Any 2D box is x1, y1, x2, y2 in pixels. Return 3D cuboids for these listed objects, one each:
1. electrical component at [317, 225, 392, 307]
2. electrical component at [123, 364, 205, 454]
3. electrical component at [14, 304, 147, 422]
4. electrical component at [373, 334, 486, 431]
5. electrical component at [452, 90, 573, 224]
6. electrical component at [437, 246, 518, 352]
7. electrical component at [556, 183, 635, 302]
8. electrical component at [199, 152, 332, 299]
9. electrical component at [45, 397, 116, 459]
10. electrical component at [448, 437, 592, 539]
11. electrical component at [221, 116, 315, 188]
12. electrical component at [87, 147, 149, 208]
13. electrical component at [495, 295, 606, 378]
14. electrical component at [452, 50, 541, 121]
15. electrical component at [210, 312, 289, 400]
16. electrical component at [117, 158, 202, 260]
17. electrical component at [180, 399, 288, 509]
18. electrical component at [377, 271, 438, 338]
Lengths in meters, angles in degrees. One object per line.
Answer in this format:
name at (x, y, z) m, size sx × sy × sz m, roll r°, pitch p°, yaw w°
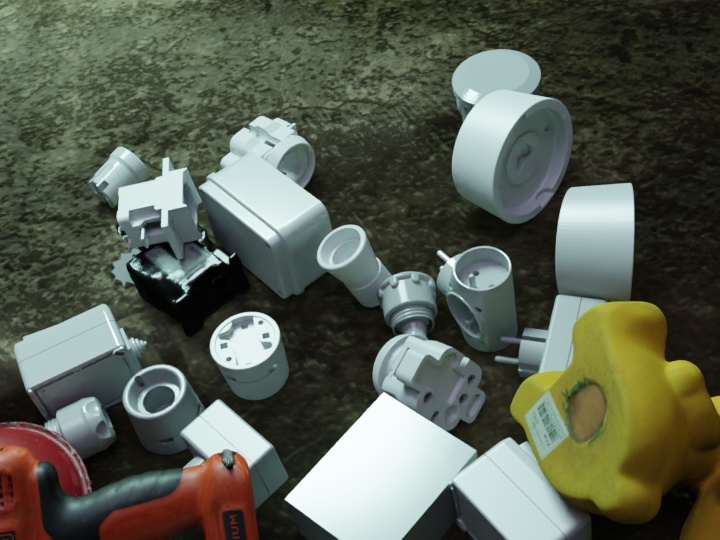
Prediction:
electrical component at (0.000, 0.000, 0.870) m, size 0.044 × 0.065 × 0.044 m, roll -20°, pitch 45°, yaw 21°
electrical component at (-0.151, 0.106, 0.824) m, size 0.055 × 0.047 × 0.055 m, roll -6°, pitch 49°, yaw 7°
electrical component at (-0.218, 0.073, 0.858) m, size 0.096 × 0.061 × 0.061 m, roll -25°, pitch 49°, yaw -10°
electrical component at (0.047, 0.079, 0.790) m, size 0.057 × 0.078 × 0.058 m, roll 19°, pitch 77°, yaw 49°
electrical component at (0.123, -0.099, 0.905) m, size 0.060 × 0.108 × 0.108 m, roll 27°, pitch 60°, yaw 38°
electrical component at (0.086, 0.013, 0.832) m, size 0.044 × 0.077 × 0.079 m, roll -34°, pitch 51°, yaw -16°
electrical component at (0.186, -0.018, 0.824) m, size 0.064 × 0.099 × 0.099 m, roll 4°, pitch 50°, yaw 23°
electrical component at (-0.078, -0.038, 0.913) m, size 0.057 × 0.078 × 0.113 m, roll -36°, pitch 51°, yaw -22°
electrical component at (-0.223, 0.127, 0.825) m, size 0.062 × 0.043 × 0.043 m, roll -25°, pitch 49°, yaw -8°
electrical component at (0.112, 0.166, 0.704) m, size 0.061 × 0.061 × 0.096 m, roll -33°, pitch 51°, yaw -16°
electrical component at (-0.078, -0.101, 0.981) m, size 0.057 × 0.058 × 0.078 m, roll 28°, pitch 56°, yaw 33°
electrical component at (-0.229, -0.087, 1.016) m, size 0.040 × 0.040 × 0.046 m, roll 28°, pitch 66°, yaw 31°
electrical component at (0.139, 0.063, 0.796) m, size 0.076 × 0.047 × 0.083 m, roll 7°, pitch 52°, yaw 18°
electrical component at (0.127, -0.162, 0.992) m, size 0.080 × 0.051 × 0.080 m, roll -6°, pitch 49°, yaw 7°
electrical component at (-0.085, 0.069, 0.842) m, size 0.055 × 0.047 × 0.055 m, roll -6°, pitch 49°, yaw 7°
electrical component at (-0.169, -0.050, 0.903) m, size 0.064 × 0.042 × 0.081 m, roll -11°, pitch 48°, yaw 4°
electrical component at (-0.105, 0.147, 0.779) m, size 0.077 × 0.047 × 0.066 m, roll -41°, pitch 53°, yaw -20°
electrical component at (0.040, 0.036, 0.846) m, size 0.048 × 0.048 × 0.062 m, roll -12°, pitch 55°, yaw 2°
